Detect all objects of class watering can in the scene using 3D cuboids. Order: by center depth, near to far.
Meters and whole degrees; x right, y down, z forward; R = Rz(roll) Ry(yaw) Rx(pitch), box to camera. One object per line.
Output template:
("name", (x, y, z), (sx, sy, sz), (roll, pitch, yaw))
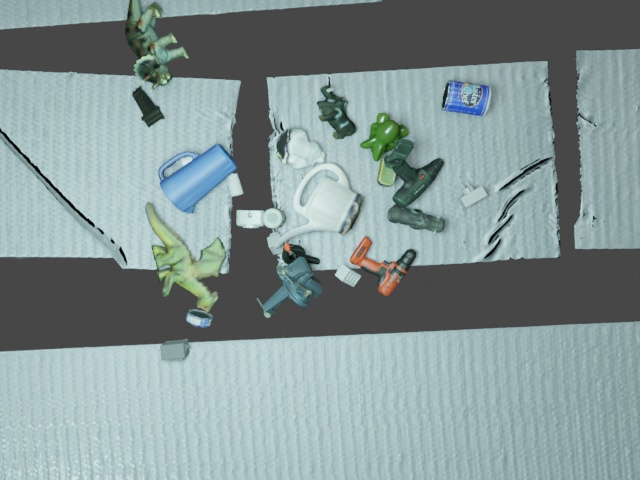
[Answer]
("watering can", (0.005, -0.087, 1.721), (0.224, 0.103, 0.350), (27, 81, 1))

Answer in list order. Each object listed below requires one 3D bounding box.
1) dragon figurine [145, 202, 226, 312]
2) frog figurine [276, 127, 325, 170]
("dragon figurine", (-0.447, 0.054, 1.766), (0.243, 0.122, 0.410), (-11, 92, -15))
("frog figurine", (-0.064, -0.308, 1.750), (0.159, 0.122, 0.138), (2, 82, -33))
